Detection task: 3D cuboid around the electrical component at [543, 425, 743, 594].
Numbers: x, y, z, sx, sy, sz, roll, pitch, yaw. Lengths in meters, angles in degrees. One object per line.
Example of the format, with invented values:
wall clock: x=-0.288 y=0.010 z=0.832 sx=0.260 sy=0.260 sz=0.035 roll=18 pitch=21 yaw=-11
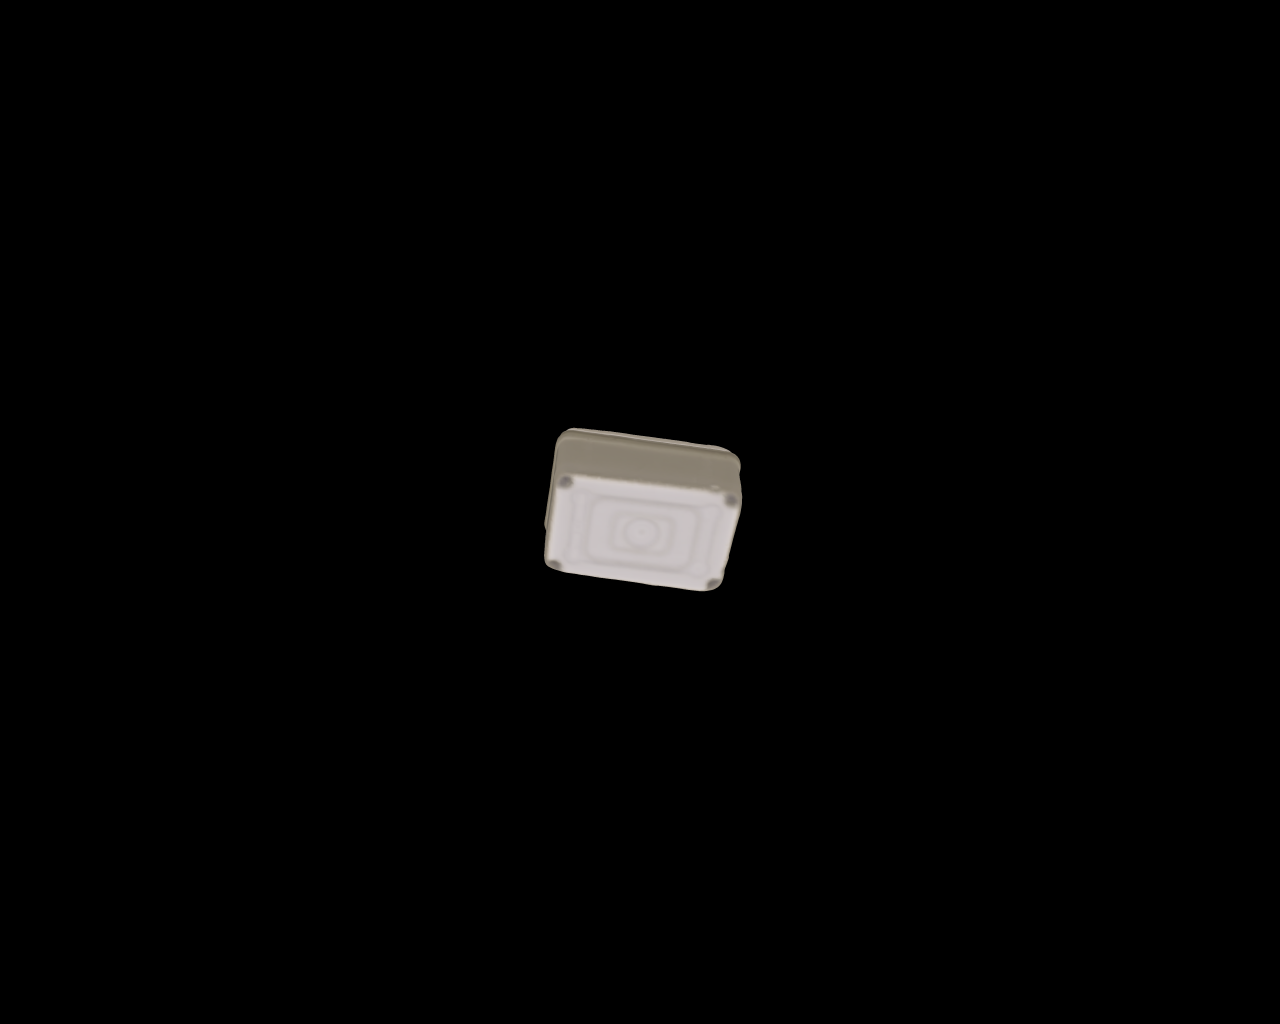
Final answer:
electrical component: x=0.001 y=-0.003 z=0.650 sx=0.113 sy=0.078 sz=0.057 roll=8 pitch=34 yaw=-5
